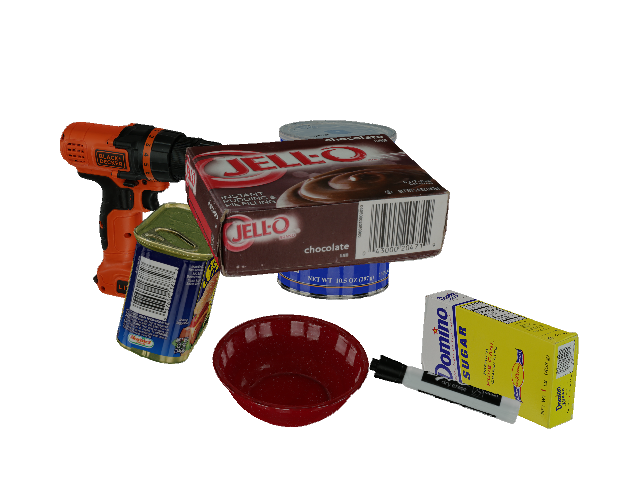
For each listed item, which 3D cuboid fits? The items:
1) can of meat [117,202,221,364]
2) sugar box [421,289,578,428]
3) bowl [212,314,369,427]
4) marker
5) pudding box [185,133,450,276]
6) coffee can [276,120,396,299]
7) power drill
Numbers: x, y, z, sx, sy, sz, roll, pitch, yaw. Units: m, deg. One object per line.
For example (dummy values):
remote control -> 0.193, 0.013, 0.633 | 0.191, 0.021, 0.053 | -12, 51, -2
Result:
can of meat -> -0.102, 0.029, 0.750 | 0.057, 0.084, 0.102 | 16, 17, 3
sugar box -> 0.180, 0.118, 1.100 | 0.048, 0.093, 0.177 | -12, 19, -41
bowl -> -0.031, 0.144, 1.113 | 0.162, 0.055, 0.162 | 2, 31, -2
marker -> 0.097, 0.117, 0.843 | 0.121, 0.020, 0.020 | 18, 2, 6
pudding box -> -0.005, -0.021, 0.531 | 0.113, 0.039, 0.090 | -4, 25, -17
coffee can -> 0.013, -0.030, 0.950 | 0.103, 0.140, 0.103 | 1, 16, -1
power drill -> -0.170, -0.027, 1.083 | 0.185, 0.188, 0.057 | 10, 29, 20
